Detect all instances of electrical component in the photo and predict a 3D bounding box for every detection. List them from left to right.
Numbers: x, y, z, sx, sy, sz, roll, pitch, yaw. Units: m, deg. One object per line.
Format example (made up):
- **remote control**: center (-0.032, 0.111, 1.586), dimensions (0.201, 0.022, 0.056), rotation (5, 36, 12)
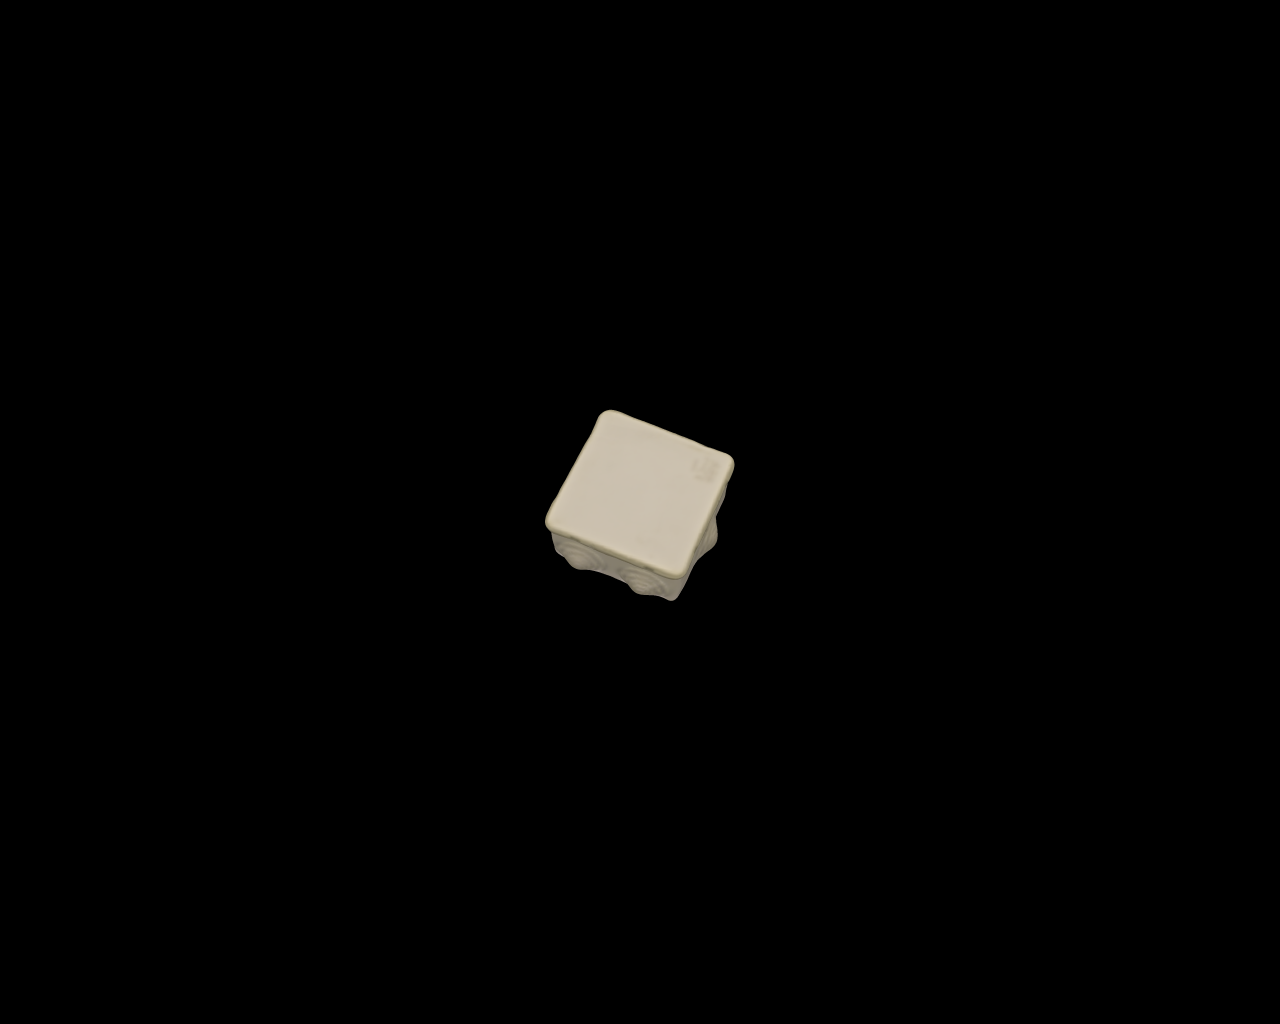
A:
- **electrical component**: center (0.001, -0.003, 0.650), dimensions (0.100, 0.100, 0.048), rotation (22, -25, 10)
